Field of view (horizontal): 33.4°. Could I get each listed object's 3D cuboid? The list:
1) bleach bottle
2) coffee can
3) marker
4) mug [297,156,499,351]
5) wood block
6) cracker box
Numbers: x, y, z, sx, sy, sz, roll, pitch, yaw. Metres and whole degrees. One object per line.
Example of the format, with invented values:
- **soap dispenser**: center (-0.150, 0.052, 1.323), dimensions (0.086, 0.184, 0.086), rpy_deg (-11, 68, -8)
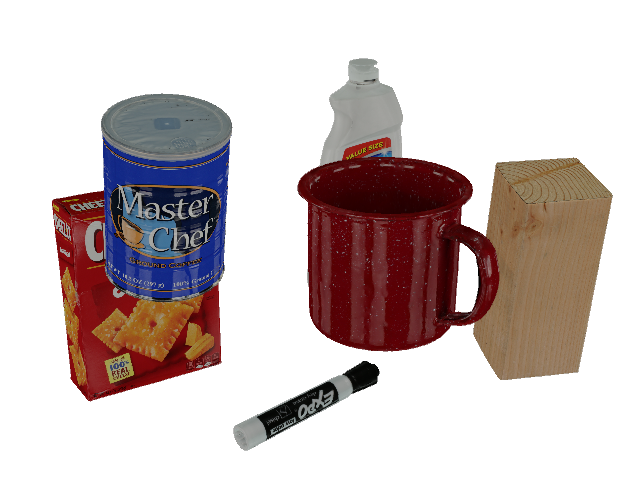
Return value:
- **bleach bottle**: center (0.036, -0.067, 1.133), dimensions (0.102, 0.251, 0.068), rpy_deg (-2, 24, -4)
- **coffee can**: center (-0.127, -0.035, 0.877), dimensions (0.102, 0.140, 0.103), rpy_deg (4, 33, -3)
- **marker**: center (-0.007, 0.114, 0.749), dimensions (0.120, 0.020, 0.020), rpy_deg (-22, 12, -32)
- **mug**: center (0.044, 0.010, 0.574), dimensions (0.117, 0.081, 0.093), rpy_deg (16, 28, 34)
- **wood block**: center (0.220, 0.030, 1.082), dimensions (0.090, 0.206, 0.090), rpy_deg (-4, 30, -11)
- **cracker box**: center (-0.195, 0.051, 1.165), dimensions (0.163, 0.214, 0.072), rpy_deg (-12, 24, -29)
